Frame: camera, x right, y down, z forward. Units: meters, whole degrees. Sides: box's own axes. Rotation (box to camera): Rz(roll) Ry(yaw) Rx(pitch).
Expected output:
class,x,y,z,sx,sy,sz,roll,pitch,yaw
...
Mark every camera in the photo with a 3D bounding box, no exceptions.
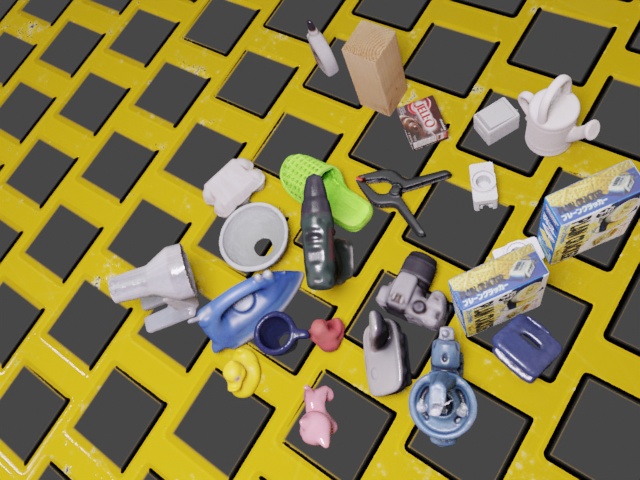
class,x,y,z,sx,sy,sz,roll,pitch,yaw
camera,0.199,0.096,1.160,0.142,0.101,0.137,21,76,23

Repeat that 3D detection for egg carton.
class,x,y,z,sx,sy,sz,roll,pitch,yaw
egg carton,-0.208,-0.127,1.387,0.150,0.069,0.107,-44,64,-4

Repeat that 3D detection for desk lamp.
class,x,y,z,sx,sy,sz,roll,pitch,yaw
desk lamp,-0.345,0.109,1.252,0.203,0.214,0.118,-23,64,6

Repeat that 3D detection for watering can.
class,x,y,z,sx,sy,sz,roll,pitch,yaw
watering can,0.483,-0.259,1.167,0.172,0.194,0.101,17,75,22

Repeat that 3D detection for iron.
class,x,y,z,sx,sy,sz,roll,pitch,yaw
iron,-0.159,0.126,1.231,0.258,0.142,0.118,-37,63,0

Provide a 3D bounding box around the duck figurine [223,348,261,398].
class,x,y,z,sx,sy,sz,roll,pitch,yaw
duck figurine,-0.173,0.276,1.206,0.077,0.086,0.104,-4,68,15

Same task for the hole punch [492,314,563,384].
class,x,y,z,sx,sy,sz,roll,pitch,yaw
hole punch,0.385,0.197,1.071,0.101,0.091,0.108,-46,64,-5

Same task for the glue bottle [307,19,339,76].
class,x,y,z,sx,sy,sz,roll,pitch,yaw
glue bottle,-0.003,-0.481,1.410,0.037,0.173,0.078,-38,63,-1

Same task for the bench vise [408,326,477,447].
class,x,y,z,sx,sy,sz,roll,pitch,yaw
bench vise,0.208,0.257,1.026,0.121,0.220,0.207,-15,65,10

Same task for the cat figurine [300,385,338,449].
class,x,y,z,sx,sy,sz,roll,pitch,yaw
cat figurine,-0.011,0.344,1.113,0.067,0.118,0.127,-16,65,10

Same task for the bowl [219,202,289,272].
class,x,y,z,sx,sy,sz,roll,pitch,yaw
bowl,-0.141,0.003,1.312,0.167,0.075,0.167,-6,67,14

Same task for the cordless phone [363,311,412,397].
class,x,y,z,sx,sy,sz,roll,pitch,yaw
cordless phone,0.115,0.215,1.090,0.094,0.185,0.147,-13,66,11

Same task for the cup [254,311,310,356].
class,x,y,z,sx,sy,sz,roll,pitch,yaw
cup,-0.068,0.203,1.199,0.117,0.095,0.092,-3,68,16

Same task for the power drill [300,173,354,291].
class,x,y,z,sx,sy,sz,roll,pitch,yaw
power drill,0.011,0.004,1.192,0.075,0.209,0.229,-7,67,14

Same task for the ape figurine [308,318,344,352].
class,x,y,z,sx,sy,sz,roll,pitch,yaw
ape figurine,0.008,0.190,1.184,0.077,0.092,0.076,-6,67,14
